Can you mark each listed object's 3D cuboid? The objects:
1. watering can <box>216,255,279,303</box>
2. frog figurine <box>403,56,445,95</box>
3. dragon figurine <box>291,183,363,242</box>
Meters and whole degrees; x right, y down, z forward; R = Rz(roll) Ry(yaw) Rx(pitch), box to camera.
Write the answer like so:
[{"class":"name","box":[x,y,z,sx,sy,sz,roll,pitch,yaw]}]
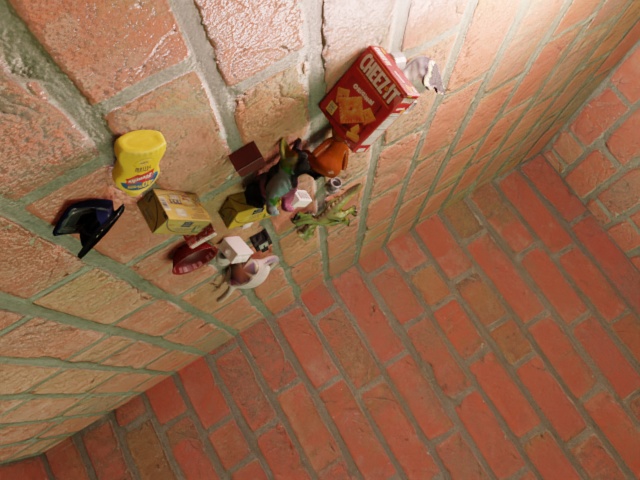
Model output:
[{"class":"watering can","box":[-0.328,0.167,2.164,0.346,0.105,0.223,-35,164,6]},{"class":"frog figurine","box":[0.251,-0.445,1.441,0.159,0.121,0.139,2,-161,37]},{"class":"dragon figurine","box":[0.006,-0.101,2.016,0.244,0.124,0.402,-18,160,-22]}]
